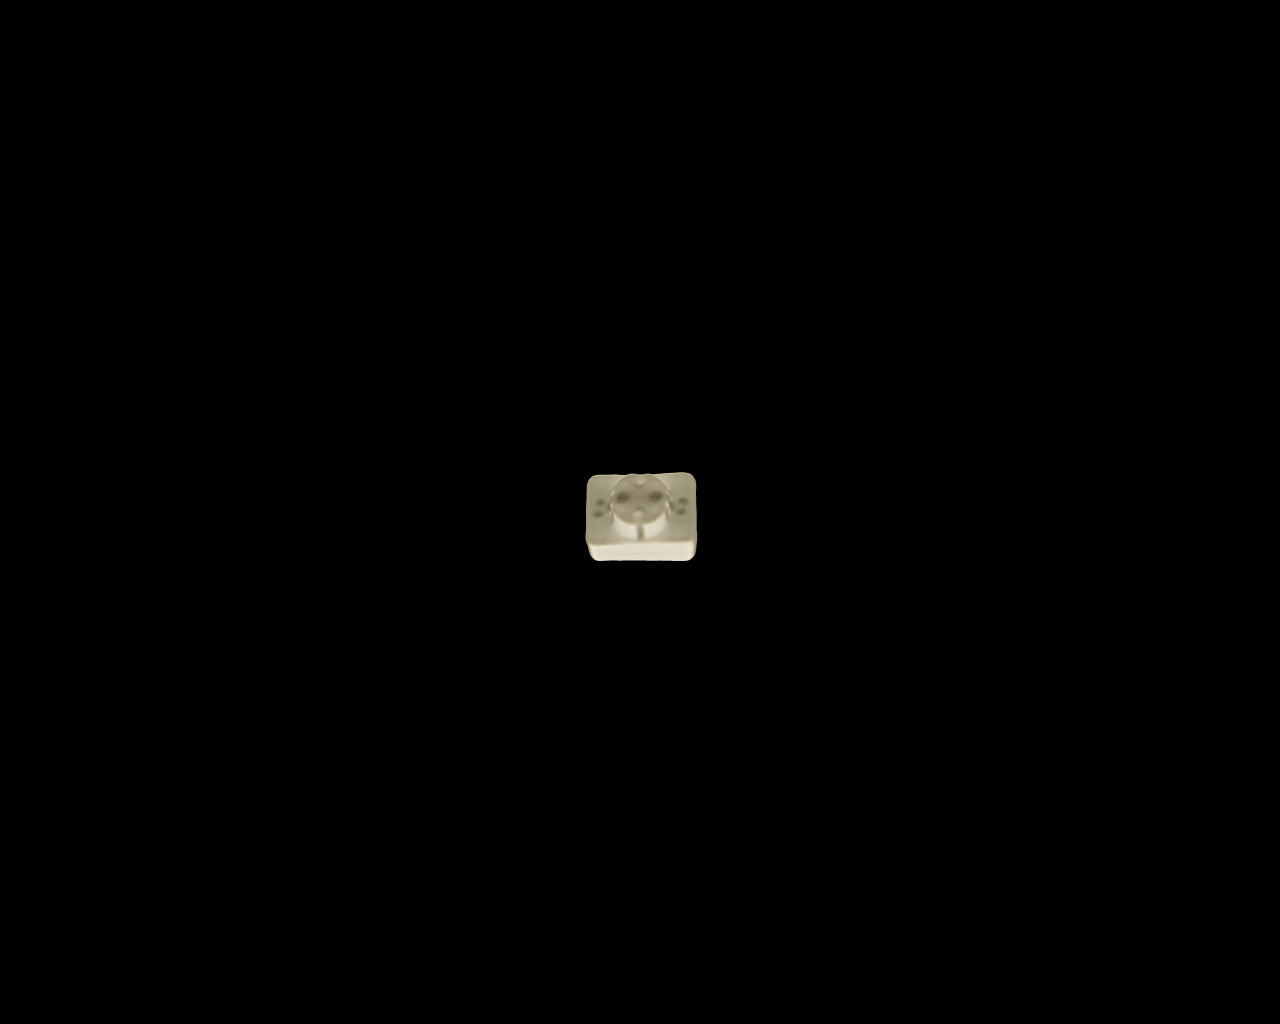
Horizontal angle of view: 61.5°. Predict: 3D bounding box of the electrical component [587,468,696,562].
[{"bbox_3d":[0.001,-0.003,0.650,0.066,0.047,0.076,-1,-19,2],"label":"electrical component"}]
